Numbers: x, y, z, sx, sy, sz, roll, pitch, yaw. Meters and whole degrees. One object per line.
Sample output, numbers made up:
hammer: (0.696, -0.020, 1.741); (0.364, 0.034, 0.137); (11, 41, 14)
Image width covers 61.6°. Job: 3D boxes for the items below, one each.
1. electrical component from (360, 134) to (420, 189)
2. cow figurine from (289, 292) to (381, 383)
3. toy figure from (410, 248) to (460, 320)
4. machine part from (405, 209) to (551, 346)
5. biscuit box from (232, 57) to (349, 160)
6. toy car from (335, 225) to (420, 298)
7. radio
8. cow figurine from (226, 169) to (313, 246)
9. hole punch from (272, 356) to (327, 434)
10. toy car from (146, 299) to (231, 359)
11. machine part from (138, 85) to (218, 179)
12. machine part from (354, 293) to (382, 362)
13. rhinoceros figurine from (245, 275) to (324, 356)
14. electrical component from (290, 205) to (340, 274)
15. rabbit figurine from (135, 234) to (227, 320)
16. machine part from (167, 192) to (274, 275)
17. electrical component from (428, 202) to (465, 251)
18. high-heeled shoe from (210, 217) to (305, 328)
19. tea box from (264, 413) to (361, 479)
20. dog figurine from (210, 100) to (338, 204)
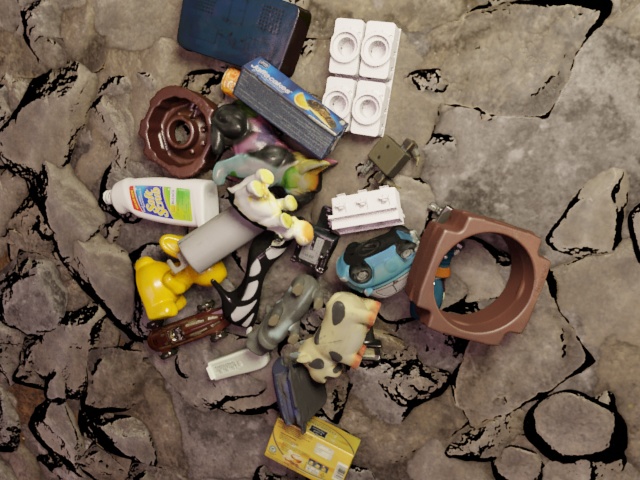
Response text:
electrical component: (0.129, -0.140, 0.959); (0.078, 0.045, 0.102); (46, 109, 35)
cow figurine: (0.024, 0.183, 0.992); (0.127, 0.085, 0.194); (23, 114, 11)
toy figure: (0.200, 0.069, 0.962); (0.058, 0.064, 0.154); (23, 106, 37)
machine part: (0.258, 0.060, 0.896); (0.201, 0.087, 0.201); (15, 100, -11)
biscuit box: (-0.052, -0.227, 0.926); (0.203, 0.059, 0.062); (38, 132, 3)
toy car: (0.115, 0.049, 0.973); (0.162, 0.109, 0.102); (-24, 115, 6)
radio: (-0.143, -0.385, 0.983); (0.230, 0.073, 0.131); (21, 106, 14)
cow figurine: (-0.090, -0.042, 0.960); (0.098, 0.068, 0.167); (-20, 124, 36)
hole punch: (-0.055, 0.293, 1.059); (0.092, 0.116, 0.142); (-6, 98, 26)
toy car: (-0.284, 0.192, 1.142); (0.202, 0.053, 0.089); (-20, 90, 21)
machine part: (-0.269, -0.212, 1.062); (0.180, 0.056, 0.179); (3, 99, 17)
machine part: (0.078, 0.170, 1.032); (0.084, 0.039, 0.138); (-4, 100, 26)
rhinoceros figurine: (-0.074, 0.146, 1.039); (0.073, 0.112, 0.190); (36, 96, -22)
electrical component: (-0.002, -0.003, 1.021); (0.075, 0.048, 0.119); (27, 108, 11)
rabbit figurine: (-0.279, 0.067, 1.101); (0.173, 0.122, 0.162); (-17, 85, 5)
machine part: (-0.182, -0.012, 1.027); (0.243, 0.079, 0.079); (-35, 88, -5)
electrical component: (0.226, -0.026, 0.958); (0.094, 0.021, 0.063); (34, 108, 9)
high-heeled shoe: (-0.100, 0.071, 1.062); (0.249, 0.086, 0.145); (-36, 120, 4)
tea box: (-0.015, 0.419, 1.089); (0.170, 0.068, 0.098); (24, 105, 13)
dog figurine: (-0.080, -0.162, 0.988); (0.219, 0.108, 0.191); (1, 98, 13)
